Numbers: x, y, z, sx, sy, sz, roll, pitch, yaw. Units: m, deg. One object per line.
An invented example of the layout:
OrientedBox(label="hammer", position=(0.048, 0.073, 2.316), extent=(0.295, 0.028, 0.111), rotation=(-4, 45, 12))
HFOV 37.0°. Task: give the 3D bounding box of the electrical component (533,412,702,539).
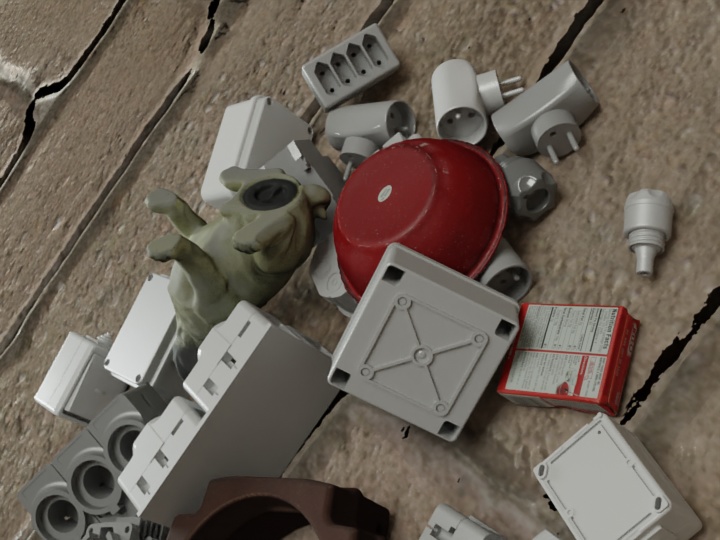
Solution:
OrientedBox(label="electrical component", position=(0.168, 0.150, 0.682), extent=(0.062, 0.061, 0.096), rotation=(-44, 44, 13))

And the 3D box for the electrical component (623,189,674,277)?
OrientedBox(label="electrical component", position=(0.207, -0.026, 0.773), extent=(0.035, 0.035, 0.061), rotation=(-7, 64, 39))

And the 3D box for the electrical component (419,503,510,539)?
OrientedBox(label="electrical component", position=(0.066, 0.217, 0.741), extent=(0.056, 0.050, 0.089), rotation=(25, 84, 47))

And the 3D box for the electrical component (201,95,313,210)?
OrientedBox(label="electrical component", position=(-0.100, -0.107, 1.066), extent=(0.057, 0.078, 0.113), rotation=(-7, 61, 43))

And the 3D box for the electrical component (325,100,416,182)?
OrientedBox(label="electrical component", position=(0.005, -0.118, 1.003), extent=(0.077, 0.044, 0.079), rotation=(1, 67, 43))

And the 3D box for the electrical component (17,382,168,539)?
OrientedBox(label="electrical component", position=(-0.229, 0.188, 0.985), extent=(0.150, 0.062, 0.089), rotation=(-43, 84, 14))

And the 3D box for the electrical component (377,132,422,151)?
OrientedBox(label="electrical component", position=(0.036, -0.083, 0.955), extent=(0.066, 0.048, 0.055), rotation=(-40, 38, 17))

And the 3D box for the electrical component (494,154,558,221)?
OrientedBox(label="electrical component", position=(0.128, -0.071, 0.866), extent=(0.043, 0.043, 0.062), rotation=(-47, 42, 10))

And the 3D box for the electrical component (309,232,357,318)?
OrientedBox(label="electrical component", position=(0.000, 0.000, 0.931), extent=(0.080, 0.051, 0.080), rotation=(-22, 53, 31))

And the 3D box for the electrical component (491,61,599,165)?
OrientedBox(label="electrical component", position=(0.155, -0.118, 0.869), extent=(0.077, 0.043, 0.079), rotation=(-34, 47, 22))

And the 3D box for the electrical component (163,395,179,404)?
OrientedBox(label="electrical component", position=(-0.199, 0.148, 1.028), extent=(0.078, 0.040, 0.040), rotation=(-42, 45, 14))

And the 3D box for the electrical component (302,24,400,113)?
OrientedBox(label="electrical component", position=(-0.010, -0.193, 1.052), extent=(0.083, 0.047, 0.076), rotation=(-31, 2, -3))

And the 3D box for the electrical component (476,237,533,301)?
OrientedBox(label="electrical component", position=(0.099, -0.011, 0.855), extent=(0.043, 0.043, 0.081), rotation=(-44, 44, 13))

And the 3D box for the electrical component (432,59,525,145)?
OrientedBox(label="electrical component", position=(0.103, -0.150, 0.931), extent=(0.079, 0.043, 0.077), rotation=(-15, 40, 12))

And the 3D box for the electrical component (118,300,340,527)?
OrientedBox(label="electrical component", position=(-0.107, 0.129, 0.910), extent=(0.186, 0.105, 0.060), rotation=(-55, 43, 1))

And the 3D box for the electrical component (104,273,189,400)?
OrientedBox(label="electrical component", position=(-0.191, 0.066, 1.059), extent=(0.078, 0.057, 0.113), rotation=(16, 77, 46))

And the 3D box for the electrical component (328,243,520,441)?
OrientedBox(label="electrical component", position=(0.047, 0.053, 0.795), extent=(0.108, 0.109, 0.056), rotation=(-63, 3, 18))

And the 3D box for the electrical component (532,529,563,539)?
OrientedBox(label="electrical component", position=(0.125, 0.205, 0.689), extent=(0.078, 0.058, 0.057), rotation=(33, 85, 27))

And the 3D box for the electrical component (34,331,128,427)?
OrientedBox(label="electrical component", position=(-0.276, 0.110, 1.105), extent=(0.061, 0.062, 0.096), rotation=(19, 79, 46))
